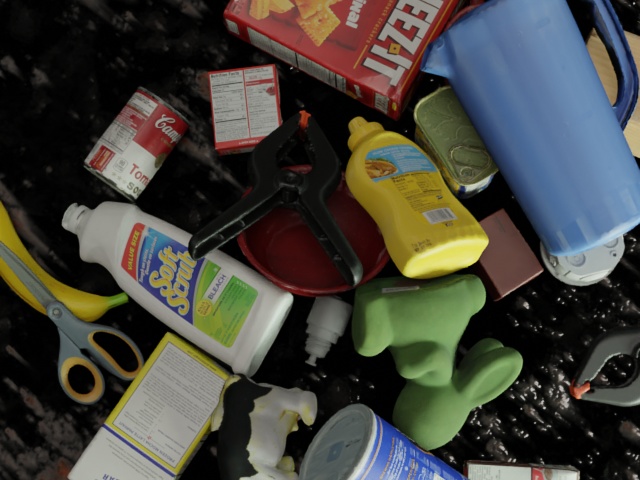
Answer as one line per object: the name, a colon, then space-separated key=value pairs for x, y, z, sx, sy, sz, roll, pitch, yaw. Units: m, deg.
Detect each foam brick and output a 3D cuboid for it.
foam brick: x=0.182 y=0.016 z=1.082 sx=0.053 sy=0.051 sz=0.078 roll=-30 pitch=80 yaw=-3

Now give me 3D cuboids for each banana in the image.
banana: x=-0.297 y=0.030 z=1.120 sx=0.198 sy=0.037 sz=0.069 roll=36 pitch=62 yaw=7

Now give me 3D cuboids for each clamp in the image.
clamp: x=0.325 y=0.104 z=1.064 sx=0.171 sy=0.039 sz=0.120 roll=-18 pitch=78 yaw=1
clamp: x=-0.040 y=-0.046 z=1.047 sx=0.164 sy=0.036 sz=0.210 roll=5 pitch=51 yaw=-4

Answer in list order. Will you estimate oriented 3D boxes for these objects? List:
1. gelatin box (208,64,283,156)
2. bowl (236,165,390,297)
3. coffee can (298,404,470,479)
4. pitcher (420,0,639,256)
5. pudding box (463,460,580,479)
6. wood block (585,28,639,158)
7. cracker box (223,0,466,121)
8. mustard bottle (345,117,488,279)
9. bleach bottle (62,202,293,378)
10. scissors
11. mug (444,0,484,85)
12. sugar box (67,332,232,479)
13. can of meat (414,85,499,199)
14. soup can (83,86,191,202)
gelatin box: x=-0.078 y=-0.139 z=1.136 sx=0.073 sy=0.030 sz=0.089 roll=-7 pitch=79 yaw=3
bowl: x=-0.007 y=0.001 z=1.076 sx=0.162 sy=0.055 sz=0.162 roll=4 pitch=52 yaw=-5
coffee can: x=0.064 y=0.233 z=1.000 sx=0.140 sy=0.103 sz=0.103 roll=37 pitch=84 yaw=-20
pitcher: x=0.219 y=-0.117 z=0.994 sx=0.149 sy=0.144 sz=0.243 roll=-25 pitch=96 yaw=35
pudding box: x=0.196 y=0.265 z=1.046 sx=0.113 sy=0.039 sz=0.090 roll=2 pitch=82 yaw=6
wood block: x=0.351 y=-0.131 z=1.077 sx=0.206 sy=0.090 sz=0.091 roll=24 pitch=82 yaw=7
cracker box: x=0.029 y=-0.251 z=1.126 sx=0.214 sy=0.072 sz=0.164 roll=29 pitch=84 yaw=7
mustard bottle: x=0.079 y=-0.051 z=1.056 sx=0.096 sy=0.058 sz=0.192 roll=-12 pitch=55 yaw=-29
bleach bottle: x=-0.157 y=0.039 z=1.095 sx=0.251 sy=0.068 sz=0.102 roll=28 pitch=84 yaw=10
scissors: x=-0.273 y=0.092 z=1.085 sx=0.201 sy=0.016 sz=0.096 roll=36 pitch=95 yaw=-11
mug: x=0.167 y=-0.198 z=1.103 sx=0.093 sy=0.081 sz=0.117 roll=-12 pitch=80 yaw=1
sugar box: x=-0.165 y=0.191 z=1.078 sx=0.093 sy=0.048 sz=0.176 roll=34 pitch=88 yaw=8
can of meat: x=0.138 y=-0.096 z=1.087 sx=0.057 sy=0.084 sz=0.102 roll=-32 pitch=80 yaw=-3
soup can: x=-0.192 y=-0.100 z=1.117 sx=0.068 sy=0.068 sz=0.102 roll=34 pitch=84 yaw=8
